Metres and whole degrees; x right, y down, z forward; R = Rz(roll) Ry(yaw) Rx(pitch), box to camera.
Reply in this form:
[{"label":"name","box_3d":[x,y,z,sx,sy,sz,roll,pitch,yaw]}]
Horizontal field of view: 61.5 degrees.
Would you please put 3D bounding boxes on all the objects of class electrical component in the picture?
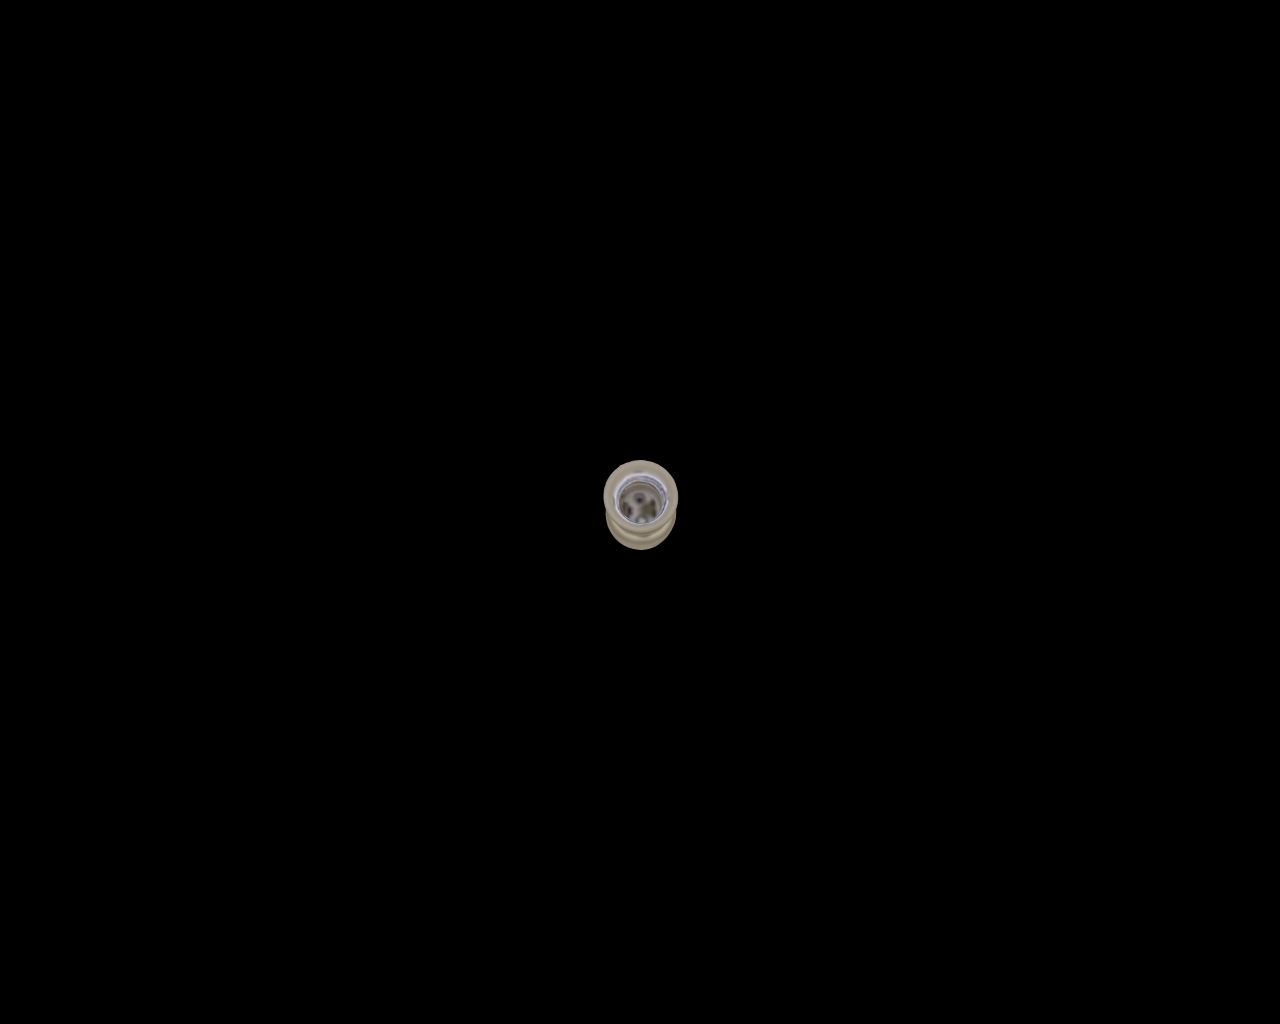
[{"label":"electrical component","box_3d":[0.001,-0.003,0.650,0.045,0.045,0.055,0,-16,0]}]
